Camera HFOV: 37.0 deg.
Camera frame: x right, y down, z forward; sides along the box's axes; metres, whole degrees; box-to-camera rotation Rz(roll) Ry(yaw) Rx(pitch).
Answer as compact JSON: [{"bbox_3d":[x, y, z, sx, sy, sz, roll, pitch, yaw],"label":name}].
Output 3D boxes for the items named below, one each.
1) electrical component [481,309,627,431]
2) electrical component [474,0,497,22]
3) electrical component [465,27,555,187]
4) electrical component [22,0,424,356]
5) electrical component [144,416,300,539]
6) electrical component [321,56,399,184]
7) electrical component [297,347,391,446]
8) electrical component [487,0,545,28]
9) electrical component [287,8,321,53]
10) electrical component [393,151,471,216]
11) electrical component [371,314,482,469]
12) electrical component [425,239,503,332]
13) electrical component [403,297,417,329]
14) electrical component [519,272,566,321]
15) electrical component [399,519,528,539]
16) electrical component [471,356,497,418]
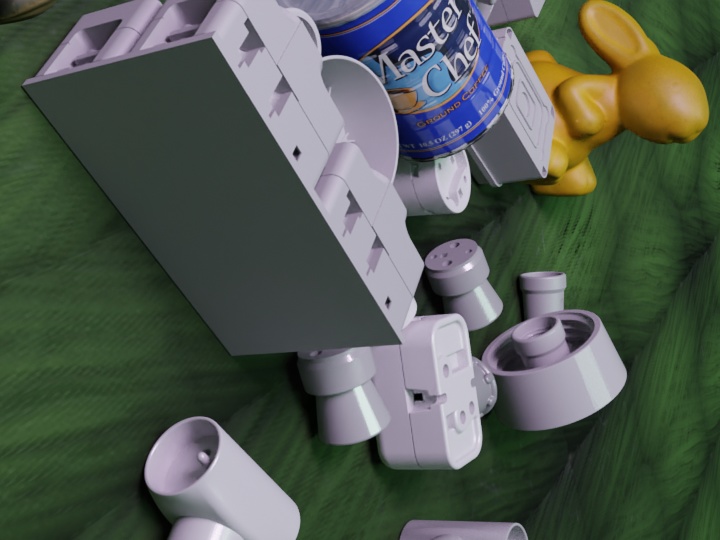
[{"bbox_3d":[0.148,0.071,0.846,0.108,0.108,0.060,-48,119,-52],"label":"electrical component"},{"bbox_3d":[0.075,-0.226,0.802,0.099,0.064,0.099,20,90,-78],"label":"electrical component"},{"bbox_3d":[0.107,-0.127,0.856,0.113,0.057,0.078,48,46,-45],"label":"electrical component"},{"bbox_3d":[-0.055,-0.044,0.517,0.186,0.105,0.060,58,39,-37],"label":"electrical component"},{"bbox_3d":[-0.071,0.125,0.520,0.077,0.043,0.079,55,42,-39],"label":"electrical component"},{"bbox_3d":[-0.027,-0.067,0.610,0.099,0.064,0.099,18,69,-57],"label":"electrical component"},{"bbox_3d":[-0.010,0.069,0.633,0.045,0.045,0.055,-39,118,-55],"label":"electrical component"},{"bbox_3d":[0.135,-0.287,0.930,0.089,0.062,0.150,63,36,-31],"label":"electrical component"},{"bbox_3d":[-0.059,-0.116,0.563,0.044,0.065,0.044,-20,117,-47],"label":"electrical component"},{"bbox_3d":[0.044,-0.064,0.748,0.055,0.047,0.055,17,70,-58],"label":"electrical component"},{"bbox_3d":[0.038,0.079,0.698,0.054,0.059,0.095,-14,97,-60],"label":"electrical component"},{"bbox_3d":[0.076,0.011,0.791,0.045,0.045,0.055,-57,132,-47],"label":"electrical component"},{"bbox_3d":[0.000,0.000,0.664,0.081,0.043,0.043,61,37,-33],"label":"electrical component"},{"bbox_3d":[0.160,0.026,0.939,0.040,0.040,0.046,-14,103,-60],"label":"electrical component"},{"bbox_3d":[0.060,0.189,0.698,0.079,0.077,0.043,-1,86,-60],"label":"electrical component"},{"bbox_3d":[0.064,0.090,0.758,0.062,0.048,0.048,-23,105,-52],"label":"electrical component"}]
